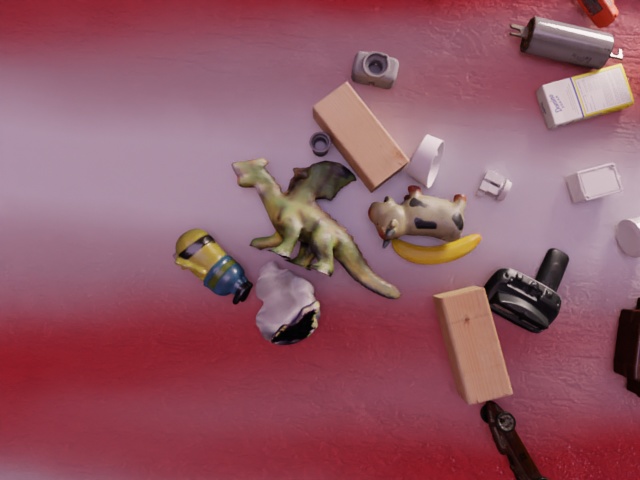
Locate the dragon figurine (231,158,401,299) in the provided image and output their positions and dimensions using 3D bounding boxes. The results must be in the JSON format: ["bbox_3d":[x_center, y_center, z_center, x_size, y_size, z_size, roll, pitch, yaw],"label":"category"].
[{"bbox_3d":[0.003,-0.053,1.054,0.410,0.121,0.245,21,77,-5],"label":"dragon figurine"}]

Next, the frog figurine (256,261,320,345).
[{"bbox_3d":[-0.078,0.127,1.043,0.137,0.121,0.162,-48,50,5],"label":"frog figurine"}]
